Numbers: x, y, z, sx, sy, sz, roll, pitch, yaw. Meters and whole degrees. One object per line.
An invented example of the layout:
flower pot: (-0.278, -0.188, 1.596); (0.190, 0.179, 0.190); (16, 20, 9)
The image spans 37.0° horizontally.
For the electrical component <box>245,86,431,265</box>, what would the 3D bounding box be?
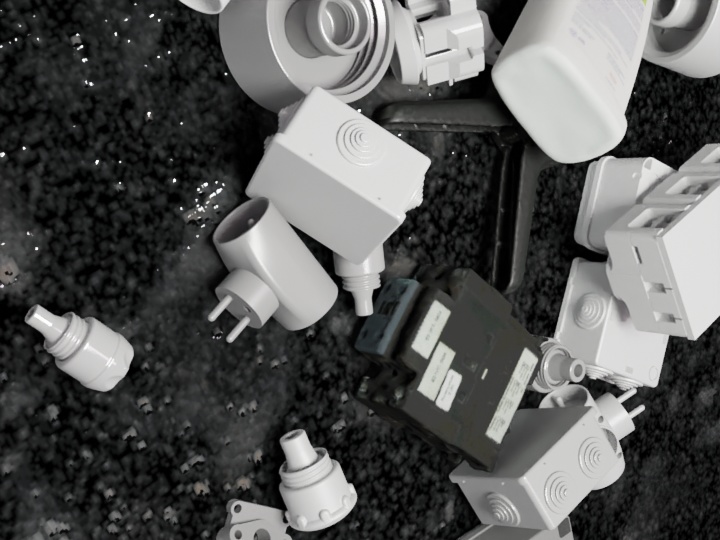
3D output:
electrical component: (-0.014, -0.057, 0.658); (0.100, 0.099, 0.048); (32, 66, -5)

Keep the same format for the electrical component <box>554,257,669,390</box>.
electrical component: (0.210, 0.044, 0.880); (0.100, 0.048, 0.099); (21, 80, -37)

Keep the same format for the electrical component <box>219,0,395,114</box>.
electrical component: (-0.027, -0.152, 0.674); (0.108, 0.060, 0.108); (-3, 95, -38)

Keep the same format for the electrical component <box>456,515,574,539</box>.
electrical component: (0.114, 0.248, 0.816); (0.109, 0.056, 0.108); (-23, 107, -34)

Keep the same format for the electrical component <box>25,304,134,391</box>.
electrical component: (-0.159, 0.040, 0.602); (0.061, 0.035, 0.035); (40, 69, -30)

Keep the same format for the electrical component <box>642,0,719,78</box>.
electrical component: (0.263, -0.213, 0.869); (0.060, 0.108, 0.108); (3, 91, -32)

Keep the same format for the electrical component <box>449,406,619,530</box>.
electrical component: (0.130, 0.146, 0.795); (0.100, 0.100, 0.048); (-37, 101, -30)

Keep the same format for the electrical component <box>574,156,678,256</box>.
electrical component: (0.238, -0.043, 0.890); (0.113, 0.057, 0.078); (18, 82, -37)

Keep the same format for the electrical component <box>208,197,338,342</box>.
electrical component: (-0.063, 0.009, 0.668); (0.079, 0.043, 0.077); (-50, 120, -24)

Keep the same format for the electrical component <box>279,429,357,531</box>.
electrical component: (-0.033, 0.135, 0.701); (0.048, 0.048, 0.062); (-29, 104, -33)

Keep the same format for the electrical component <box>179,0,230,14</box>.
electrical component: (-0.071, -0.194, 0.624); (0.044, 0.079, 0.077); (38, 71, -33)

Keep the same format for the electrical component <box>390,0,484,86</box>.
electrical component: (0.048, -0.157, 0.724); (0.057, 0.058, 0.078); (-16, 144, -4)

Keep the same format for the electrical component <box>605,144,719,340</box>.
electrical component: (0.262, -0.026, 0.832); (0.150, 0.062, 0.089); (-37, 115, -30)

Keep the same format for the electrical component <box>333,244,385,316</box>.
electrical component: (0.000, 0.000, 0.723); (0.035, 0.035, 0.061); (-15, 104, -36)

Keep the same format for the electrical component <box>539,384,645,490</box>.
electrical component: (0.194, 0.125, 0.867); (0.079, 0.044, 0.077); (-33, 115, -4)

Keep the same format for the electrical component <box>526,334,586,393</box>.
electrical component: (0.143, 0.073, 0.821); (0.043, 0.062, 0.043); (-3, 95, -38)
